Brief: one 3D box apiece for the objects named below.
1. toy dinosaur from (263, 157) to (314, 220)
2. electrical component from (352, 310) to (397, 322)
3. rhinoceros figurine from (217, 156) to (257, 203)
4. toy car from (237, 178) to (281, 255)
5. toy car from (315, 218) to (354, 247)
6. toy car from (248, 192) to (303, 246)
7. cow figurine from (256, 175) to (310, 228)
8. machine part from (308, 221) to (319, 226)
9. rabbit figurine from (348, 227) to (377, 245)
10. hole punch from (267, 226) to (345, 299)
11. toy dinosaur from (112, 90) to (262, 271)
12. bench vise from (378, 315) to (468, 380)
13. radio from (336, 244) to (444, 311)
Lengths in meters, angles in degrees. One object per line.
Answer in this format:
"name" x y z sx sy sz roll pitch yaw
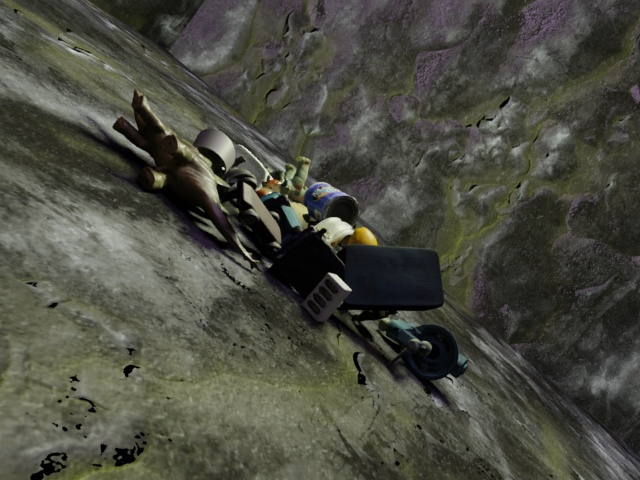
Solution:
"toy dinosaur" -0.066 -0.099 1.545 0.131 0.192 0.404 6 -30 38
"electrical component" 0.121 0.164 1.186 0.063 0.094 0.021 20 59 -63
"rhinoceros figurine" -0.211 -0.139 1.251 0.191 0.112 0.073 31 -29 42
"toy car" -0.121 -0.042 1.042 0.202 0.053 0.089 58 26 -61
"toy car" -0.003 -0.004 1.298 0.202 0.056 0.074 -23 50 -34
"toy car" -0.088 -0.021 1.197 0.162 0.109 0.102 55 -2 27
"cow figurine" -0.092 -0.076 1.308 0.086 0.127 0.194 14 -7 34
"machine part" 0.004 -0.016 1.528 0.079 0.079 0.243 43 18 19
"rabbit figurine" 0.071 0.056 1.229 0.162 0.173 0.121 40 5 27
"hole punch" -0.026 0.038 1.087 0.115 0.142 0.092 51 7 -21
"toy dinosaur" -0.259 -0.129 1.041 0.472 0.105 0.198 56 12 25
"bench vise" 0.210 0.220 1.172 0.224 0.129 0.240 41 5 26
"radio" 0.144 0.081 1.141 0.230 0.131 0.073 3 -14 -18
